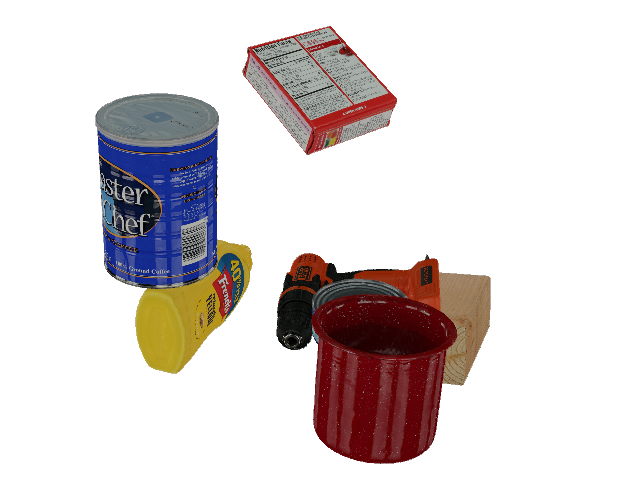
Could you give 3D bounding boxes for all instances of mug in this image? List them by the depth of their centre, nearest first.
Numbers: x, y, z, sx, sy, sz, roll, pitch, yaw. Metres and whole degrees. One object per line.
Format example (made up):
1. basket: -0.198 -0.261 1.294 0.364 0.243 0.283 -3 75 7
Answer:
1. mug: 0.041 0.086 0.704 0.093 0.081 0.117 9 22 13

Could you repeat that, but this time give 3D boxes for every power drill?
1. power drill: 0.045 0.069 1.236 0.188 0.057 0.184 1 28 6

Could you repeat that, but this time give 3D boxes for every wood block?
1. wood block: 0.187 0.124 1.556 0.091 0.090 0.205 4 19 17

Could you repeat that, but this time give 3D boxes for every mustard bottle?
1. mustard bottle: -0.122 0.053 1.124 0.058 0.096 0.191 10 29 20

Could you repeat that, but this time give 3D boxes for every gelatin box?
1. gelatin box: -0.002 -0.108 0.757 0.073 0.089 0.030 -22 -31 -29

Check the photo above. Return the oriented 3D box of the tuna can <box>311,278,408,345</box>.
1. tuna can: 0.035 0.069 0.933 0.086 0.034 0.086 1 28 -1

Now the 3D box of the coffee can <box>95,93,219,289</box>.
1. coffee can: -0.139 -0.044 0.925 0.103 0.140 0.103 2 29 -1
